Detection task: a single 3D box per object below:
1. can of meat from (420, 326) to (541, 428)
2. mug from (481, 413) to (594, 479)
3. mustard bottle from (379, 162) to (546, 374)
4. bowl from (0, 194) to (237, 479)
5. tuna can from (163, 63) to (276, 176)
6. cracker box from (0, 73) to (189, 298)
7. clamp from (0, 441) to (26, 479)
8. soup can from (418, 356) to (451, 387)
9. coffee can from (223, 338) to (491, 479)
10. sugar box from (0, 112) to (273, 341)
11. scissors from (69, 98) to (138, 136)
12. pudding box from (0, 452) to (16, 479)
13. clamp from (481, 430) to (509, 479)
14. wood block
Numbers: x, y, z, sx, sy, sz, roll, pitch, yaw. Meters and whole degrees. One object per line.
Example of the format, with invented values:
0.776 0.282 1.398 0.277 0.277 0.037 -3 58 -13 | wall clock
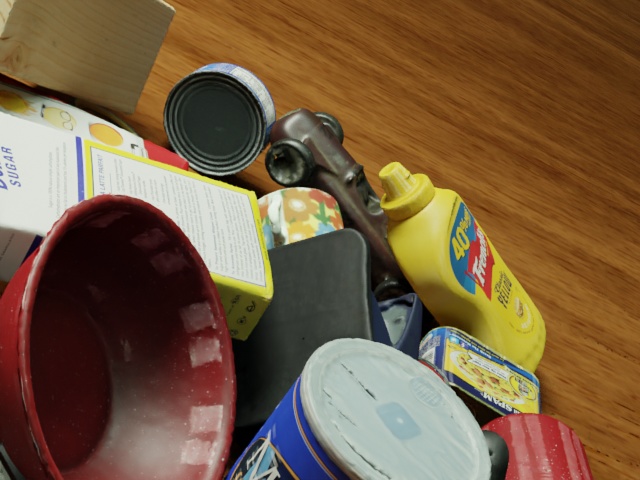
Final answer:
0.108 0.116 0.752 0.102 0.058 0.084 31 27 -6 | can of meat
0.139 0.173 0.678 0.117 0.093 0.081 58 16 -22 | mug
0.102 0.020 0.806 0.191 0.058 0.096 53 36 -22 | mustard bottle
-0.103 0.062 0.497 0.162 0.055 0.162 37 47 -55 | bowl
-0.079 -0.097 0.849 0.086 0.086 0.033 34 27 0 | tuna can
-0.194 -0.026 0.643 0.213 0.072 0.164 25 32 -18 | cracker box
-0.159 0.087 0.537 0.210 0.036 0.164 25 39 -11 | clamp
0.043 0.124 0.661 0.068 0.069 0.102 33 29 -3 | soup can
0.004 0.133 0.532 0.102 0.140 0.103 25 30 -16 | coffee can
-0.115 -0.008 0.582 0.176 0.048 0.093 15 37 -25 | sugar box
-0.123 -0.038 0.786 0.202 0.016 0.096 41 27 13 | scissors
-0.167 0.127 0.444 0.089 0.039 0.113 -21 68 -38 | pudding box
0.067 0.184 0.542 0.039 0.120 0.171 8 48 7 | clamp
-0.188 -0.154 0.718 0.090 0.091 0.206 25 5 13 | wood block
